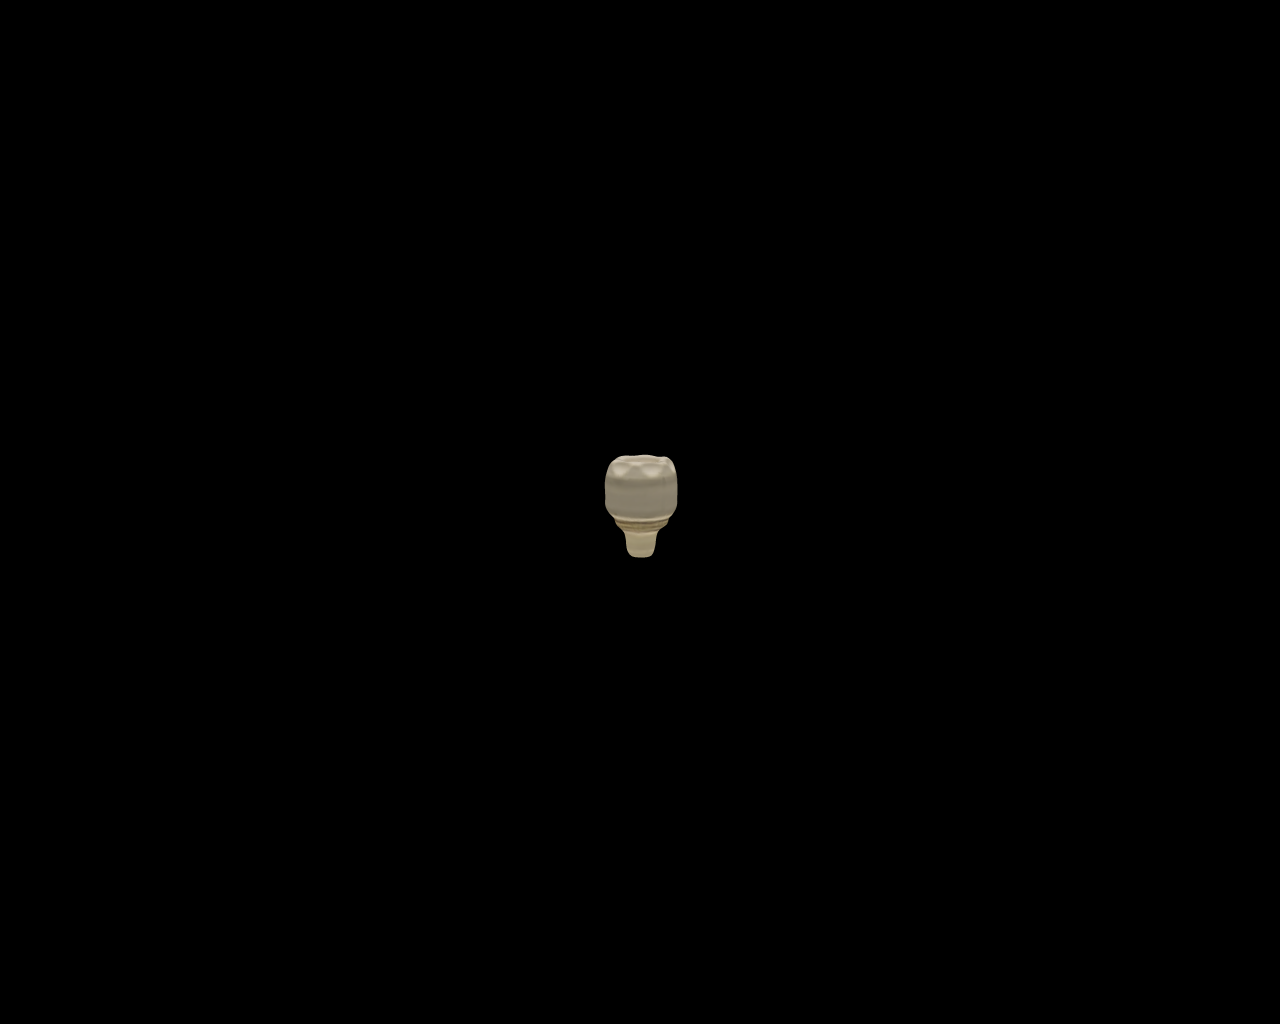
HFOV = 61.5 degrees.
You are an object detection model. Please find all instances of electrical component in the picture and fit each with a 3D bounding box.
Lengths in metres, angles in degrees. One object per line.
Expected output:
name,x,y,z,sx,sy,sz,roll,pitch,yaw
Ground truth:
electrical component,0.001,-0.003,0.650,0.043,0.062,0.043,0,11,0
